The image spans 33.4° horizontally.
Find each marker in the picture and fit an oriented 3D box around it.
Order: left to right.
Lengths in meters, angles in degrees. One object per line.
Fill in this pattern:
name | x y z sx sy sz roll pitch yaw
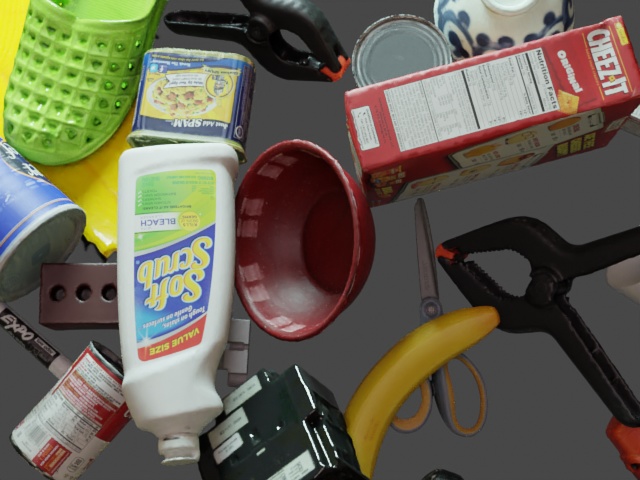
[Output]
marker | -0.259 0.076 0.918 0.121 0.020 0.020 39 85 10

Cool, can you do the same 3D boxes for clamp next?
clamp | -0.057 -0.185 0.923 0.171 0.120 0.039 40 52 -6
clamp | 0.188 0.028 0.835 0.210 0.036 0.165 28 107 33

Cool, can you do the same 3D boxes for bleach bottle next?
bleach bottle | -0.108 0.050 0.844 0.102 0.068 0.251 -4 69 -6

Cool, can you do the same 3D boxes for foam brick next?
foam brick | -0.193 0.048 0.901 0.078 0.051 0.053 -1 79 5

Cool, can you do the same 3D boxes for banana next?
banana | 0.066 0.125 0.855 0.070 0.037 0.198 31 90 10

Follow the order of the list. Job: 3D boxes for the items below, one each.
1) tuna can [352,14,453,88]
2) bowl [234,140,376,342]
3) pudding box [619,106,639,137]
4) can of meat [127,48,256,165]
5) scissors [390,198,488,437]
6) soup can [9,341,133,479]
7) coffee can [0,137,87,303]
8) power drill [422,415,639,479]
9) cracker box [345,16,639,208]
tuna can | 0.071 -0.148 0.922 0.086 0.033 0.086 -1 80 5
bowl | -0.006 0.001 0.867 0.162 0.055 0.162 -2 87 48
pudding box | 0.319 -0.117 0.893 0.113 0.039 0.090 25 84 11
can of meat | -0.109 -0.116 0.921 0.102 0.057 0.084 6 78 5
scissors | 0.077 0.073 0.891 0.096 0.016 0.202 -21 78 1
soup can | -0.196 0.143 0.876 0.068 0.068 0.102 41 86 10
coffee can | -0.282 -0.031 0.897 0.140 0.103 0.103 41 85 11
power drill | 0.196 0.213 0.836 0.187 0.057 0.184 -40 83 0
cracker box | 0.129 -0.095 0.842 0.213 0.164 0.072 -15 81 2
